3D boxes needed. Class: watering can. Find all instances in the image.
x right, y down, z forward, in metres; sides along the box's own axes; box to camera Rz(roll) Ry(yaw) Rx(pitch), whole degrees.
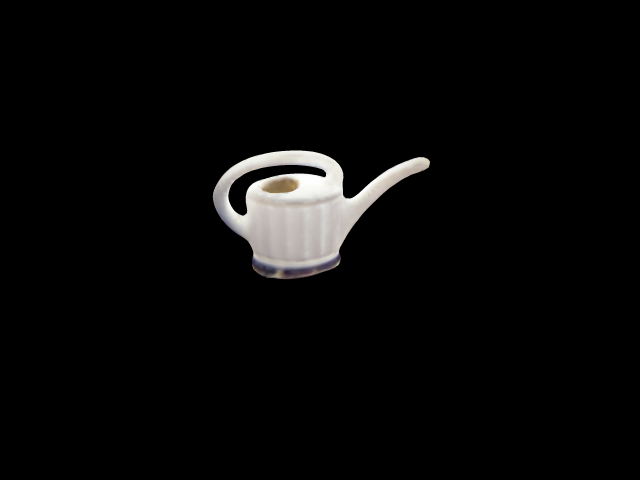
[{"bbox_3d":[0.003,-0.043,0.850,0.348,0.219,0.106,-2,32,-3],"label":"watering can"}]
